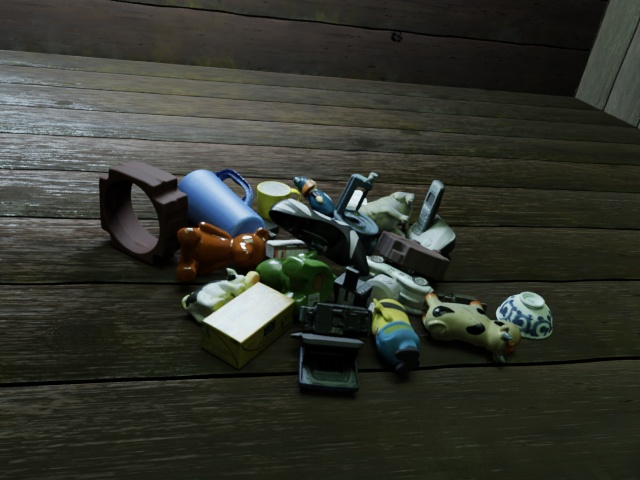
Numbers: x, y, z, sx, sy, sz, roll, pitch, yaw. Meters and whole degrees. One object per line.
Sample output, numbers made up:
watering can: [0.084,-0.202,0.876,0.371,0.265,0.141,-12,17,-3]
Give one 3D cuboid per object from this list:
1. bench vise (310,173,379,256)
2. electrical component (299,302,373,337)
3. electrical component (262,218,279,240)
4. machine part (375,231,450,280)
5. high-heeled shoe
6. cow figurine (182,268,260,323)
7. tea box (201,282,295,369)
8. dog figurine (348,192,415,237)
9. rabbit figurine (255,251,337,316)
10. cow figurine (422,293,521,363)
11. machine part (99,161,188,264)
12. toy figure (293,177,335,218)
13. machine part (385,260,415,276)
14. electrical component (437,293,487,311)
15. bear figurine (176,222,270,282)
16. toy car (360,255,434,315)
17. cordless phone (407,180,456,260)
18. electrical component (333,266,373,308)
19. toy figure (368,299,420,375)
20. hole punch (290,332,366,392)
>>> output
bench vise: [0.059,-0.068,1.315,0.224,0.240,0.129,29,26,3]
electrical component: [0.027,0.151,1.034,0.134,0.058,0.115,7,-8,-5]
electrical component: [-0.138,-0.030,1.396,0.094,0.021,0.063,30,35,34]
machine part: [0.219,0.034,1.271,0.179,0.056,0.179,22,9,-4]
high-heeled shoe: [-0.002,-0.004,1.188,0.249,0.086,0.145,45,30,25]
cow figurine: [-0.198,0.110,1.097,0.098,0.068,0.167,15,29,24]
tea box: [-0.134,0.158,1.022,0.098,0.068,0.169,25,32,26]
dog figurine: [0.149,-0.080,1.449,0.191,0.121,0.172,14,35,11]
rabbit figurine: [-0.058,0.070,1.154,0.170,0.121,0.159,13,22,39]
cow figurine: [0.309,0.178,1.084,0.195,0.085,0.127,11,24,0]
machine part: [-0.395,-0.063,1.209,0.202,0.200,0.087,21,30,21]
toy figure: [-0.016,-0.117,1.450,0.058,0.064,0.154,-22,65,-36]
machine part: [0.153,0.071,1.279,0.139,0.039,0.084,18,36,13]
electrical component: [0.314,0.145,1.186,0.102,0.045,0.078,10,1,-2]
bear figurine: [-0.207,0.028,1.173,0.196,0.120,0.132,6,9,-6]
toy car: [0.162,0.099,1.194,0.202,0.073,0.056,28,31,31]
cordless phone: [0.302,-0.049,1.378,0.089,0.184,0.147,3,29,-18]
electrical component: [0.066,0.102,1.119,0.075,0.119,0.048,22,32,27]
toy figure: [0.145,0.183,1.038,0.089,0.082,0.180,16,19,-22]
hole punch: [0.016,0.214,0.963,0.142,0.092,0.116,3,-2,-3]
